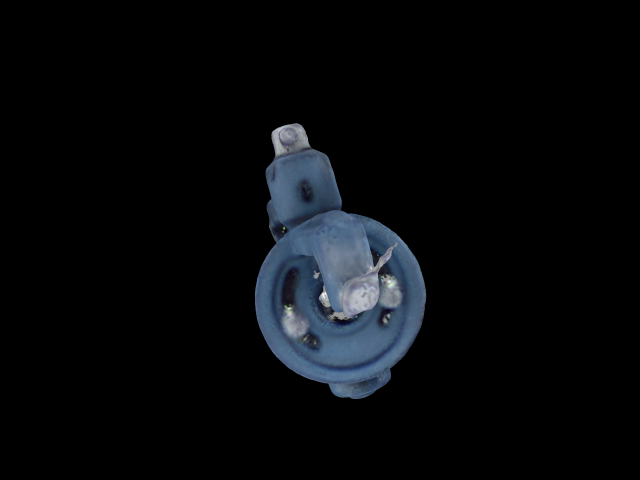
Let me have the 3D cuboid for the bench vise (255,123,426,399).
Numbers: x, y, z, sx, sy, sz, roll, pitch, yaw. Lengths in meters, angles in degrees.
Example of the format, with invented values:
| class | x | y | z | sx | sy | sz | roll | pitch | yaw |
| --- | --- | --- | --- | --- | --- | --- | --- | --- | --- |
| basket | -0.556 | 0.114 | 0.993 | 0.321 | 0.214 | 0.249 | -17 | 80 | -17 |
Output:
| class | x | y | z | sx | sy | sz | roll | pitch | yaw |
| --- | --- | --- | --- | --- | --- | --- | --- | --- | --- |
| bench vise | -0.006 | 0.008 | 0.398 | 0.121 | 0.220 | 0.207 | -34 | 76 | -9 |
